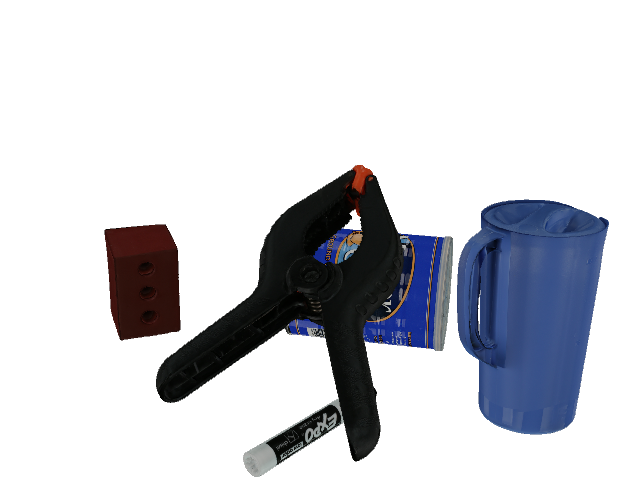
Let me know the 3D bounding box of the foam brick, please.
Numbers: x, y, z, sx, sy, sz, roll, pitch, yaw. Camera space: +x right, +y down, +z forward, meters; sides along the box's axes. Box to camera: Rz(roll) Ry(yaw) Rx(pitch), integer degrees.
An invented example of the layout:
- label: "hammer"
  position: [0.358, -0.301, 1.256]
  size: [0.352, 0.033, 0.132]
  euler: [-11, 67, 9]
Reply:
- label: "foam brick"
  position: [-0.146, 0.033, 0.876]
  size: [0.053, 0.078, 0.051]
  euler: [-8, 27, -16]

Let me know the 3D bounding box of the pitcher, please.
- label: "pitcher"
  position: [0.225, 0.085, 1.161]
  size: [0.149, 0.243, 0.145]
  euler: [5, 19, 11]

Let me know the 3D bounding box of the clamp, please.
- label: "clamp"
  position: [0.004, 0.036, 0.567]
  size: [0.120, 0.171, 0.039]
  euler: [25, -26, 18]

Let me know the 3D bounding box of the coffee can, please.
- label: "coffee can"
  position: [0.045, 0.042, 0.963]
  size: [0.140, 0.103, 0.102]
  euler: [5, 1, 10]

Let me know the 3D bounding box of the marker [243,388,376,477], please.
- label: "marker"
  position: [-0.004, 0.132, 0.761]
  size: [0.120, 0.020, 0.020]
  euler: [-25, 16, -38]
